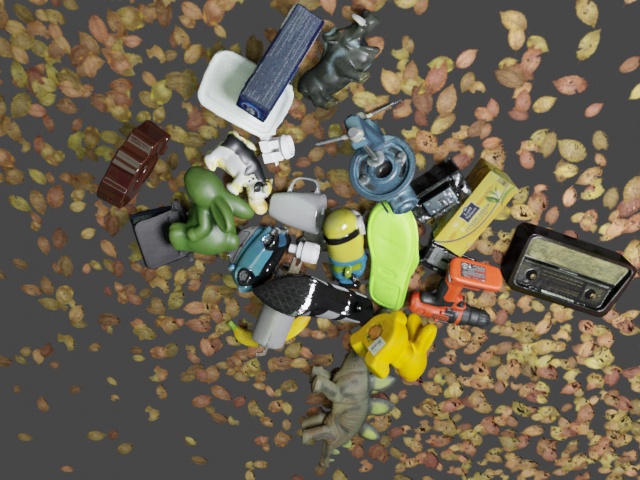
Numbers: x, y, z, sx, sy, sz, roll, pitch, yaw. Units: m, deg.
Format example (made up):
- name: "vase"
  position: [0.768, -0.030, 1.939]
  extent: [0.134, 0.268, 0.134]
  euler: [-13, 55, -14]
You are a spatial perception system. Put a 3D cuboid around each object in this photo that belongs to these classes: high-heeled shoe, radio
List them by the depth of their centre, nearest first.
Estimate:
- name: "radio"
  position: [0.495, 0.062, 1.089]
  extent: [0.230, 0.073, 0.131]
  euler: [19, 114, -2]
- name: "high-heeled shoe"
  position: [-0.009, 0.125, 1.121]
  extent: [0.249, 0.145, 0.086]
  euler: [12, 83, 4]

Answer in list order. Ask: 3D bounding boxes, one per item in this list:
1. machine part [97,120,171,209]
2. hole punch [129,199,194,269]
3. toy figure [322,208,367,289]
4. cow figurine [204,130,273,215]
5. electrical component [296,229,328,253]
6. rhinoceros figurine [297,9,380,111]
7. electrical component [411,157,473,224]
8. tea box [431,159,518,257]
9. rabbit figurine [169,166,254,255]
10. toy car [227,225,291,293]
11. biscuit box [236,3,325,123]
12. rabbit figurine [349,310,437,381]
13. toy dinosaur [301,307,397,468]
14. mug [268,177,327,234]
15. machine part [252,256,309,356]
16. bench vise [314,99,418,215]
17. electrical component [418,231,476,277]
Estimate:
- name: "machine part"
  position: [-0.356, -0.143, 1.031]
  extent: [0.056, 0.179, 0.179]
  euler: [33, 112, -11]
- name: "hole punch"
  position: [-0.336, -0.011, 1.139]
  extent: [0.116, 0.092, 0.142]
  euler: [-21, 110, -25]
- name: "toy figure"
  position: [0.051, 0.020, 1.099]
  extent: [0.082, 0.089, 0.179]
  euler: [30, 133, 38]
- name: "cow figurine"
  position: [-0.144, -0.134, 1.071]
  extent: [0.098, 0.068, 0.167]
  euler: [-39, 106, 13]
- name: "electrical component"
  position: [-0.002, -0.003, 1.136]
  extent: [0.094, 0.021, 0.063]
  euler: [-32, 107, 16]
- name: "rhinoceros figurine"
  position: [0.040, -0.323, 0.971]
  extent: [0.112, 0.073, 0.190]
  euler: [45, 113, -2]
- name: "electrical component"
  position: [0.222, -0.092, 1.016]
  extent: [0.115, 0.134, 0.058]
  euler: [-35, 106, 16]
- name: "tea box"
  position: [0.294, -0.063, 1.042]
  extent: [0.068, 0.098, 0.169]
  euler: [33, 114, -8]
- name: "rabbit figurine"
  position: [-0.218, -0.056, 1.041]
  extent: [0.159, 0.121, 0.170]
  euler: [21, 132, 25]
- name: "toy car"
  position: [-0.140, 0.026, 1.122]
  extent: [0.103, 0.109, 0.161]
  euler: [35, 106, 16]
- name: "biscuit box"
  position: [-0.070, -0.306, 0.937]
  extent: [0.063, 0.059, 0.202]
  euler: [32, 79, -9]
- name: "rabbit figurine"
  position: [0.170, 0.228, 1.146]
  extent: [0.162, 0.122, 0.173]
  euler: [-48, 119, -8]
- name: "toy dinosaur"
  position: [0.071, 0.347, 1.244]
  extent: [0.199, 0.105, 0.470]
  euler: [10, 109, -7]
- name: "mug"
  position: [-0.046, -0.073, 1.082]
  extent: [0.107, 0.081, 0.109]
  euler: [10, 104, 12]
- name: "machine part"
  position: [-0.085, 0.145, 1.162]
  extent: [0.079, 0.079, 0.243]
  euler: [20, 101, -4]
- name: "bench vise"
  position: [0.093, -0.160, 0.937]
  extent: [0.129, 0.240, 0.223]
  euler: [-19, 70, 20]
- name: "electrical component"
  position: [0.267, 0.039, 1.116]
  extent: [0.119, 0.048, 0.074]
  euler: [28, 114, -5]
